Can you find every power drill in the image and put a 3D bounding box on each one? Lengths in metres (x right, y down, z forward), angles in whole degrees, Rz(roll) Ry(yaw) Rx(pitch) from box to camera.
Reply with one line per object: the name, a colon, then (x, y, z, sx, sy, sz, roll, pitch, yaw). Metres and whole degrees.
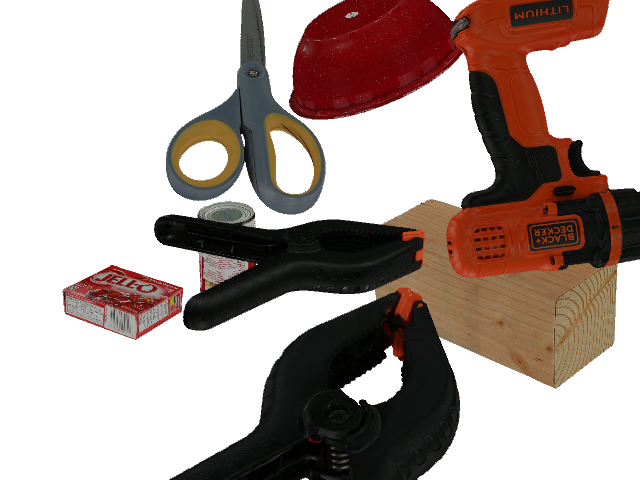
power drill: (0.168, -0.073, 0.718, 0.184, 0.187, 0.057, -8, -1, -3)

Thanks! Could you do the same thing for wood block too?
wood block: (0.152, 0.041, 0.965, 0.090, 0.090, 0.206, -27, 34, -36)

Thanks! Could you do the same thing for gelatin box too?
gelatin box: (-0.188, 0.057, 1.016, 0.089, 0.030, 0.073, 17, 25, 25)

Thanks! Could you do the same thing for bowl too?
bowl: (0.038, -0.166, 0.890, 0.162, 0.055, 0.162, -20, 28, 11)

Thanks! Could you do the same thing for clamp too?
clamp: (0.013, 0.085, 0.407, 0.120, 0.039, 0.171, 27, 50, 20)
clamp: (-0.024, 0.010, 0.820, 0.209, 0.036, 0.165, -8, 27, -21)

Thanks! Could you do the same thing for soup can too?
soup can: (-0.109, 0.014, 1.245, 0.068, 0.102, 0.068, 0, 25, 0)

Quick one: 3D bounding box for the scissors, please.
scissors: (-0.056, -0.087, 0.628, 0.096, 0.202, 0.016, -11, -41, -16)
